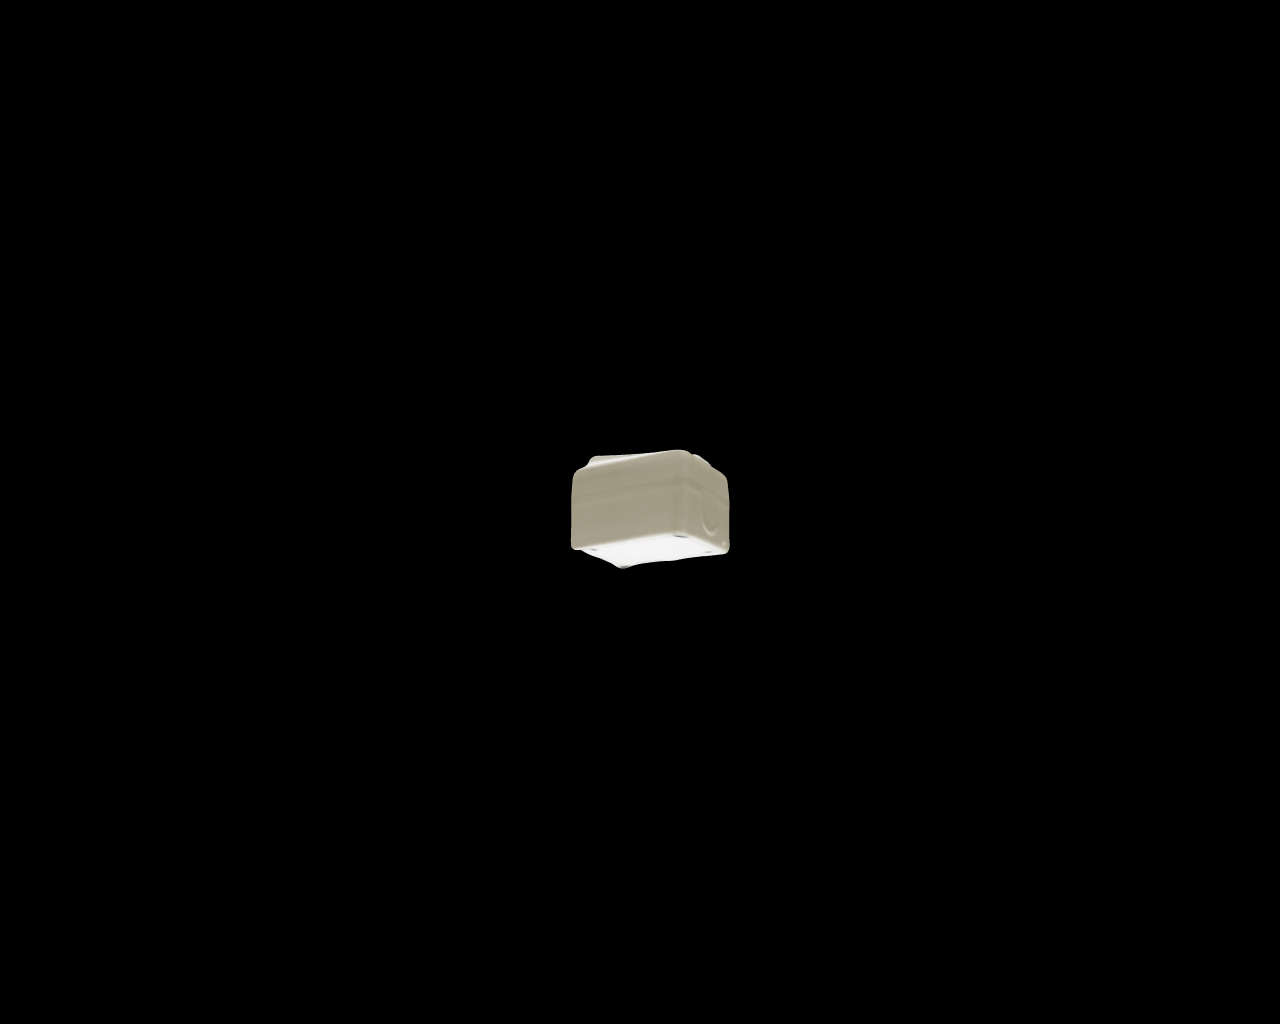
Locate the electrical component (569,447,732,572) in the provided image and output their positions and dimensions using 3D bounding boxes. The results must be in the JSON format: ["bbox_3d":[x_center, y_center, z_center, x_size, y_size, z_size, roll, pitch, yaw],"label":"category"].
[{"bbox_3d":[0.001,-0.003,0.650,0.096,0.061,0.061,-9,-19,29],"label":"electrical component"}]
